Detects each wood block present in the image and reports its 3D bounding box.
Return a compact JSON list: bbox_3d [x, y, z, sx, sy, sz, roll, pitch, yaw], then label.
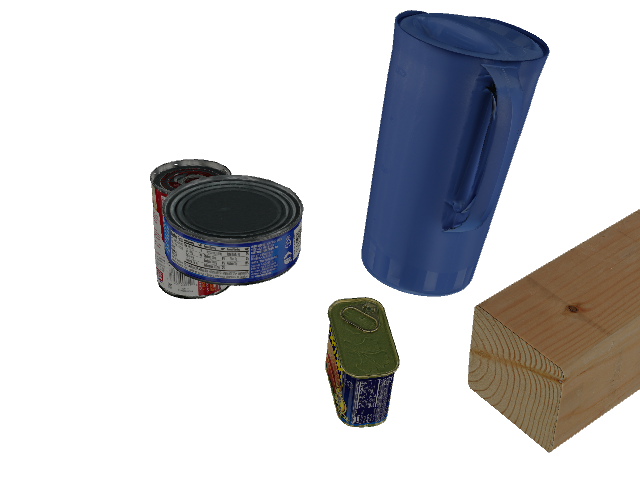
[{"bbox_3d":[0.222,0.060,0.826,0.205,0.090,0.091,-26,45,-27],"label":"wood block"}]

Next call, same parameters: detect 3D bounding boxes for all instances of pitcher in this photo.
[{"bbox_3d":[0.112,-0.070,0.946,0.145,0.243,0.149,22,29,22],"label":"pitcher"}]

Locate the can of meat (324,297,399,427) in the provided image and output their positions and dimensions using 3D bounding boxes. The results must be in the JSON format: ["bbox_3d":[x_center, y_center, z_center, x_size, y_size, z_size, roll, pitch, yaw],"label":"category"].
[{"bbox_3d":[0.038,0.122,1.055,0.057,0.084,0.102,-5,43,-10],"label":"can of meat"}]

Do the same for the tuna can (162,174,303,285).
[{"bbox_3d":[-0.054,-0.007,0.657,0.086,0.034,0.086,2,29,-1],"label":"tuna can"}]

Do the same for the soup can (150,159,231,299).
[{"bbox_3d":[-0.108,-0.009,0.909,0.068,0.102,0.068,1,28,-1],"label":"soup can"}]
